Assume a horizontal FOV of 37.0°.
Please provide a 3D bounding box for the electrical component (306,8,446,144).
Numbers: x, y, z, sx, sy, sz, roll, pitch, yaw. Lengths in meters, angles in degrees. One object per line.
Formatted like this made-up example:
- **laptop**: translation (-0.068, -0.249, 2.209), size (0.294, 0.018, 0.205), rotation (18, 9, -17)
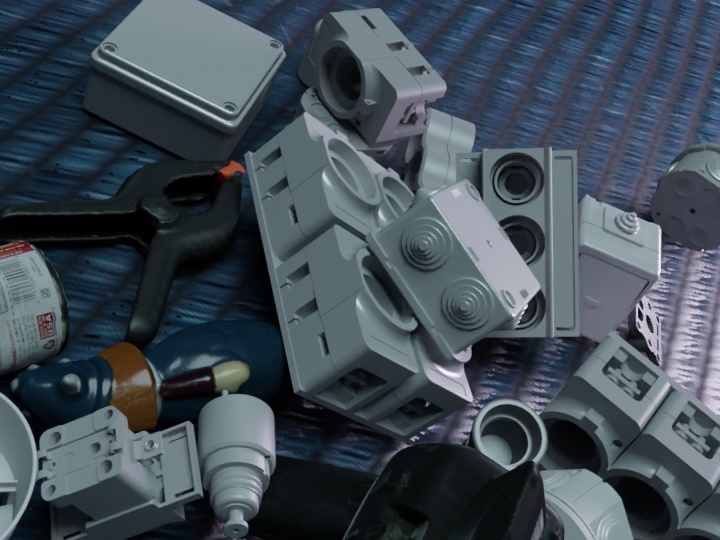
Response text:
- **electrical component**: translation (0.007, -0.137, 0.760), size (0.056, 0.050, 0.089), rotation (-17, 59, -38)

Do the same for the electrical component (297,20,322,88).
- **electrical component**: translation (0.004, -0.157, 0.847), size (0.095, 0.059, 0.054), rotation (42, 44, 14)

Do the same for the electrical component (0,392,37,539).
- **electrical component**: translation (-0.204, 0.103, 0.493), size (0.099, 0.064, 0.099), rotation (14, 45, -15)

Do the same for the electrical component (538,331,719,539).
- **electrical component**: translation (0.176, 0.125, 0.646), size (0.150, 0.089, 0.062), rotation (40, 44, 12)

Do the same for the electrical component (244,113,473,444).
- **electrical component**: translation (0.000, 0.000, 0.664), size (0.105, 0.060, 0.186), rotation (31, 33, -43)

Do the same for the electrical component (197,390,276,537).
- **electrical component**: translation (-0.063, 0.099, 0.547), size (0.040, 0.040, 0.078), rotation (12, 40, -17)

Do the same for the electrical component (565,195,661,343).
- **electrical component**: translation (0.168, -0.001, 0.756), size (0.062, 0.096, 0.061), rotation (23, 44, -5)

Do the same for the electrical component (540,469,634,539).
- **electrical component**: translation (0.108, 0.151, 0.595), size (0.051, 0.080, 0.080), rotation (-20, 61, -44)

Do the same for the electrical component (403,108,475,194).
- **electrical component**: translation (0.072, -0.057, 0.792), size (0.074, 0.052, 0.138), rotation (19, 45, -10)

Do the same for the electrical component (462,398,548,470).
- **electrical component**: translation (0.079, 0.107, 0.631), size (0.044, 0.065, 0.044), rotation (5, 63, -9)

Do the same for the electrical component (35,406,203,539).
- **electrical component**: translation (-0.122, 0.101, 0.528), size (0.081, 0.063, 0.042), rotation (-22, 51, 8)

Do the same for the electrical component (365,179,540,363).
- **electrical component**: translation (0.059, -0.004, 0.638), size (0.099, 0.048, 0.100), rotation (56, 23, 2)

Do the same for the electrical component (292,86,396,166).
- **electrical component**: translation (-0.016, -0.093, 0.783), size (0.080, 0.051, 0.080), rotation (14, 45, -15)

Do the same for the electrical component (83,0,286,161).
- **electrical component**: translation (-0.124, -0.138, 0.767), size (0.109, 0.056, 0.108), rotation (26, 43, -2)

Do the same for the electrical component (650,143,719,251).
- **electrical component**: translation (0.283, -0.059, 0.882), size (0.080, 0.080, 0.051), rotation (41, 50, 13)

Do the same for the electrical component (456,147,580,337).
- **electrical component**: translation (0.105, -0.017, 0.718), size (0.079, 0.063, 0.121), rotation (-1, 88, 7)
